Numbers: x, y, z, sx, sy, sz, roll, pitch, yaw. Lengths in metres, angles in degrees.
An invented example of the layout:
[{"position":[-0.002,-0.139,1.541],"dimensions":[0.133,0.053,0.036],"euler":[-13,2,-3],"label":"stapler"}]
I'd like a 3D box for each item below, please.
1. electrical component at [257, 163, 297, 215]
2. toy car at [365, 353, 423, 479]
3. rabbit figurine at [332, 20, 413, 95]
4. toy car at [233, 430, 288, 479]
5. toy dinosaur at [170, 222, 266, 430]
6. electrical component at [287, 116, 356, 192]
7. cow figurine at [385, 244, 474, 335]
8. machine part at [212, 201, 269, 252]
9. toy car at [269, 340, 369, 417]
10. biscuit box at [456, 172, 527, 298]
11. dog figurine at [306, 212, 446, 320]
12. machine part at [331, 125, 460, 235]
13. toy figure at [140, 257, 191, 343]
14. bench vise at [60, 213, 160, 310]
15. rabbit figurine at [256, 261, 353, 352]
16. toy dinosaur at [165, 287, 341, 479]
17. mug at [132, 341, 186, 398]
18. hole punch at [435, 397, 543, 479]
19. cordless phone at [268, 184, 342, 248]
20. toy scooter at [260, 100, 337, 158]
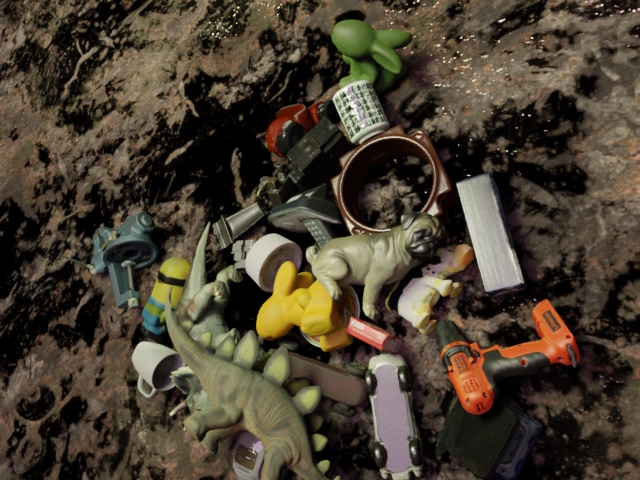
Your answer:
[{"position":[-0.087,-0.094,1.084],"dimensions":[0.045,0.102,0.078],"euler":[4,52,25],"label":"electrical component"},{"position":[0.123,0.290,0.889],"dimensions":[0.074,0.056,0.201],"euler":[-12,71,16],"label":"toy car"},{"position":[0.091,-0.347,1.022],"dimensions":[0.159,0.170,0.121],"euler":[11,81,29],"label":"rabbit figurine"},{"position":[-0.106,0.371,0.952],"dimensions":[0.109,0.102,0.161],"euler":[18,82,30],"label":"toy car"},{"position":[-0.230,0.176,1.068],"dimensions":[0.192,0.131,0.405],"euler":[-29,59,16],"label":"toy dinosaur"},{"position":[0.002,-0.155,1.043],"dimensions":[0.134,0.114,0.058],"euler":[-46,57,8],"label":"electrical component"},{"position":[0.188,0.068,0.916],"dimensions":[0.098,0.068,0.167],"euler":[35,91,36],"label":"cow figurine"},{"position":[-0.168,-0.037,1.138],"dimensions":[0.139,0.039,0.084],"euler":[-29,60,18],"label":"machine part"},{"position":[-0.006,0.244,0.966],"dimensions":[0.202,0.053,0.089],"euler":[13,92,25],"label":"toy car"},{"position":[0.284,-0.010,0.892],"dimensions":[0.063,0.059,0.202],"euler":[-17,69,22],"label":"biscuit box"},{"position":[0.089,0.008,0.878],"dimensions":[0.190,0.172,0.121],"euler":[-57,14,22],"label":"dog figurine"},{"position":[0.133,-0.090,0.976],"dimensions":[0.201,0.087,0.201],"euler":[-27,67,17],"label":"machine part"},{"position":[-0.321,0.124,1.136],"dimensions":[0.082,0.089,0.180],"euler":[28,86,25],"label":"toy figure"},{"position":[-0.446,0.059,1.201],"dimensions":[0.224,0.128,0.241],"euler":[-30,58,15],"label":"bench vise"},{"position":[-0.040,0.120,0.957],"dimensions":[0.173,0.121,0.162],"euler":[-19,62,23],"label":"rabbit figurine"},{"position":[-0.123,0.263,0.892],"dimensions":[0.472,0.105,0.198],"euler":[37,64,10],"label":"toy dinosaur"},{"position":[-0.346,0.265,1.120],"dimensions":[0.107,0.080,0.109],"euler":[23,92,41],"label":"mug"},{"position":[0.258,0.293,0.814],"dimensions":[0.116,0.092,0.142],"euler":[28,92,58],"label":"hole punch"},{"position":[-0.003,-0.003,1.020],"dimensions":[0.147,0.089,0.184],"euler":[-14,110,57],"label":"cordless phone"},{"position":[-0.061,-0.230,1.100],"dimensions":[0.135,0.075,0.184],"euler":[10,44,41],"label":"toy scooter"}]
